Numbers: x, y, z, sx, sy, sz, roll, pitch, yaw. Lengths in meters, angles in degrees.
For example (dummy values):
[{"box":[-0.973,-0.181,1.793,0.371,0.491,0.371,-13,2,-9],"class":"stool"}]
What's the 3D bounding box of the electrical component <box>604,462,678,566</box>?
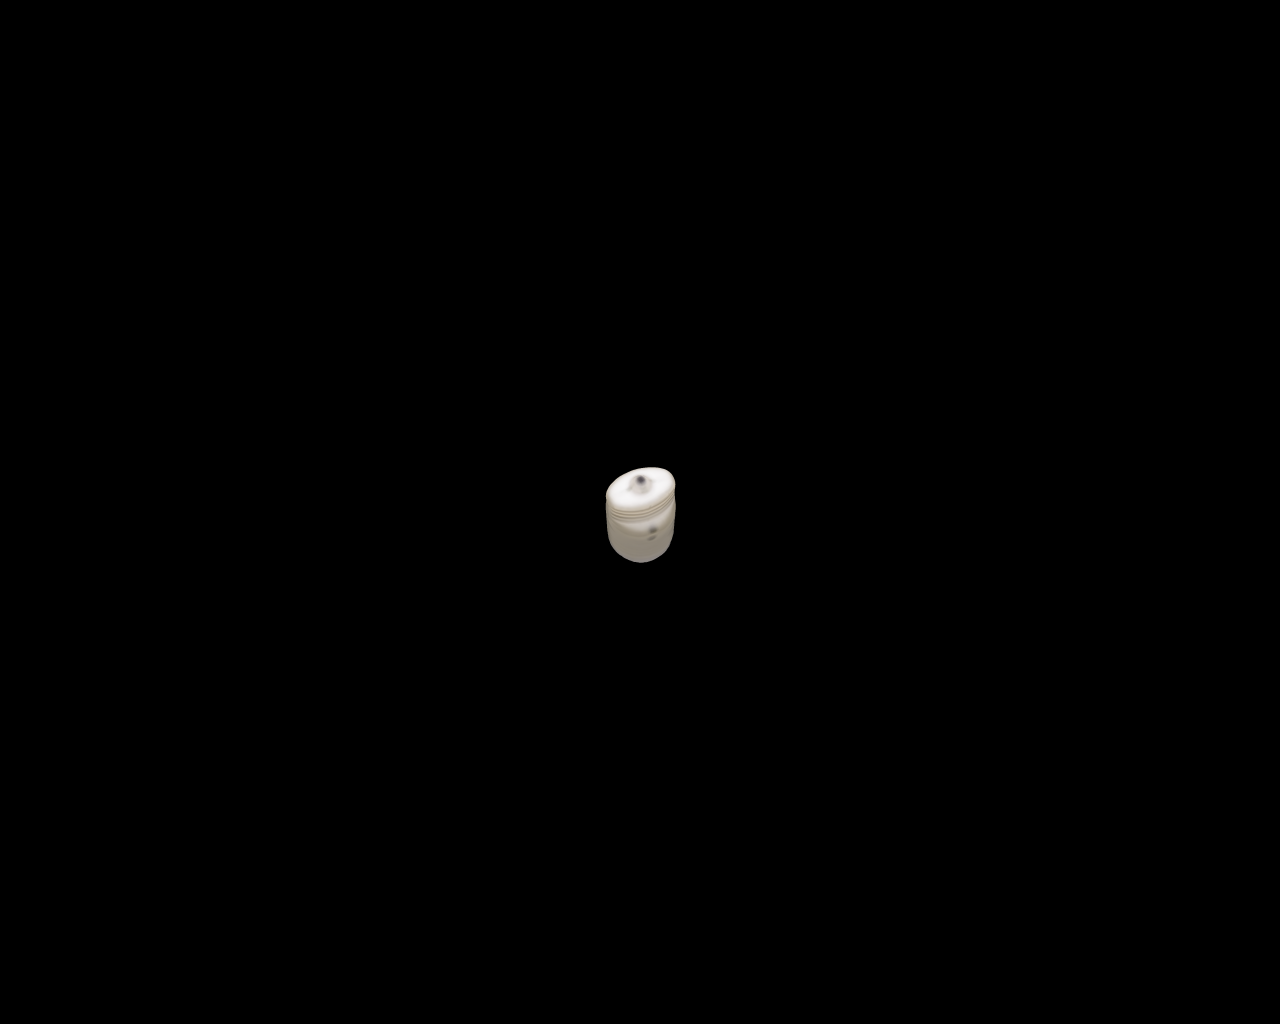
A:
[{"box":[0.001,-0.003,0.650,0.043,0.043,0.080,0,-25,0],"class":"electrical component"}]
